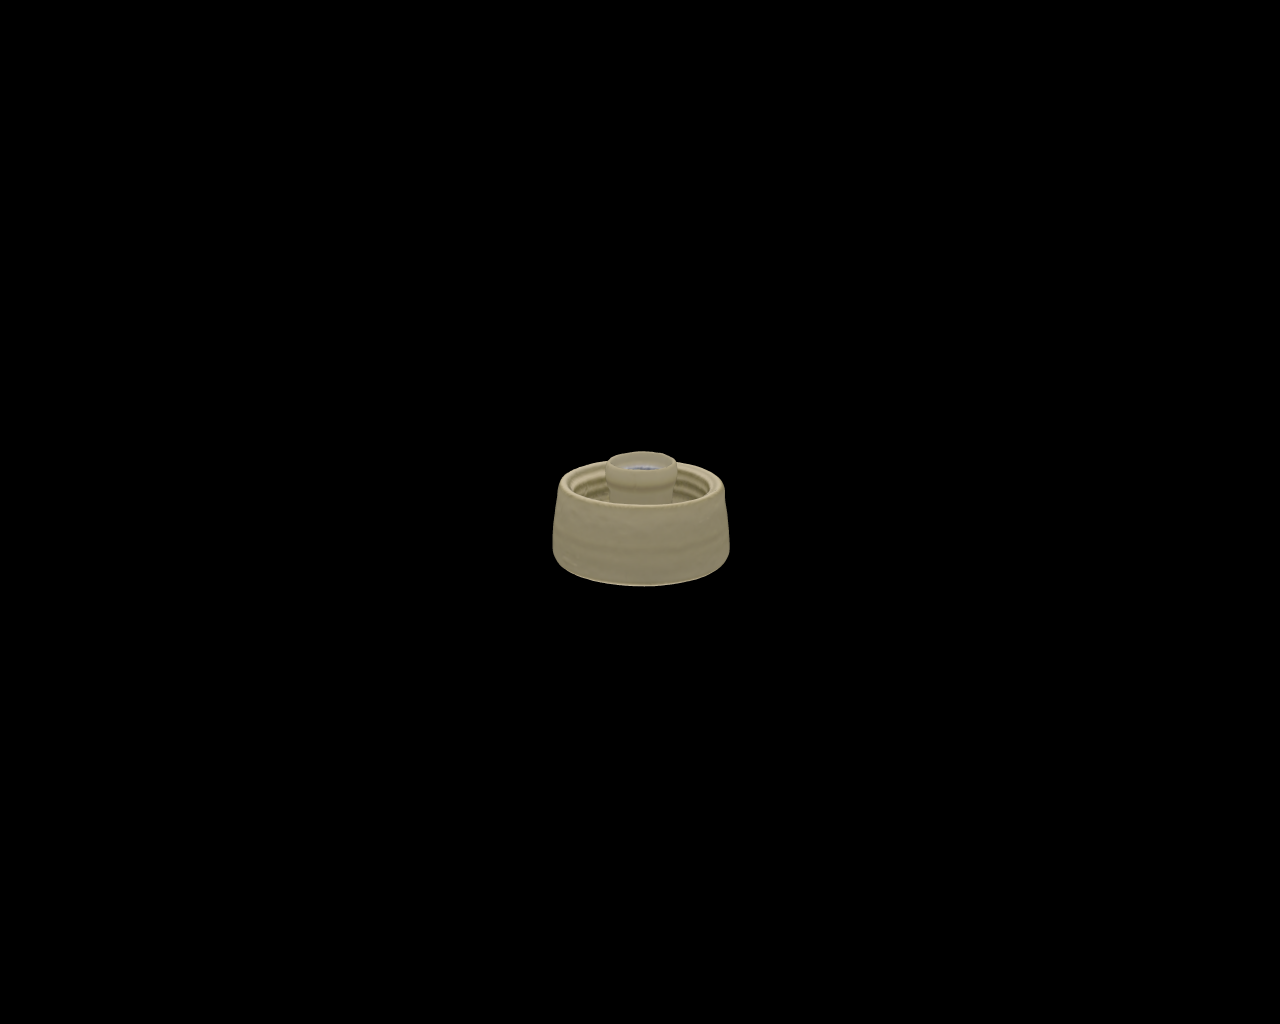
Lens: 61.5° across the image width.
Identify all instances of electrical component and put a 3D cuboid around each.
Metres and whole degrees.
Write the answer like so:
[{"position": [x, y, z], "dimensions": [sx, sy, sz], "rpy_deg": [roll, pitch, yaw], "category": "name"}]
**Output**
[{"position": [0.001, -0.003, 0.650], "dimensions": [0.108, 0.060, 0.108], "rpy_deg": [0, 18, 0], "category": "electrical component"}]
